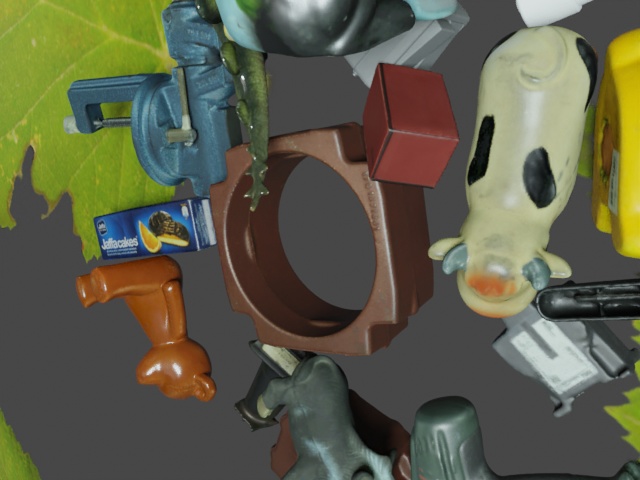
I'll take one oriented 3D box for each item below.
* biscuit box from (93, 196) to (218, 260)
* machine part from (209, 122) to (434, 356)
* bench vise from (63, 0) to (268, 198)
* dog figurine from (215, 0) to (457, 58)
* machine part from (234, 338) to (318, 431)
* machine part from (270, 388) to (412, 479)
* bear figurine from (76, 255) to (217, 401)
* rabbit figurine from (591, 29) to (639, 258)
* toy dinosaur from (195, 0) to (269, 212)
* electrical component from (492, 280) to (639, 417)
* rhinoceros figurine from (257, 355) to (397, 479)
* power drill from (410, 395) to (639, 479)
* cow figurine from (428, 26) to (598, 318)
[{"bbox_3d":[-0.200,-0.015,0.670,0.203,0.059,0.062,-6,99,38],"label":"biscuit box"},{"bbox_3d":[-0.001,-0.002,0.509,0.201,0.087,0.201,-3,99,37],"label":"machine part"},{"bbox_3d":[-0.175,-0.151,0.566,0.241,0.129,0.223,1,123,18],"label":"bench vise"},{"bbox_3d":[0.013,-0.232,0.299,0.109,0.191,0.218,25,134,36],"label":"dog figurine"},{"bbox_3d":[-0.055,0.162,0.625,0.084,0.039,0.138,32,118,17],"label":"machine part"},{"bbox_3d":[0.024,0.248,0.576,0.180,0.056,0.179,11,109,35],"label":"machine part"},{"bbox_3d":[-0.215,0.122,0.679,0.120,0.132,0.195,-11,90,53],"label":"bear figurine"},{"bbox_3d":[0.254,-0.066,0.303,0.173,0.122,0.162,4,95,22],"label":"rabbit figurine"},{"bbox_3d":[-0.078,-0.262,0.413,0.105,0.198,0.470,-11,99,20],"label":"toy dinosaur"},{"bbox_3d":[0.174,0.069,0.420,0.119,0.048,0.074,48,125,17],"label":"electrical component"},{"bbox_3d":[0.018,0.198,0.490,0.112,0.073,0.190,-27,78,29],"label":"rhinoceros figurine"},{"bbox_3d":[0.174,0.251,0.457,0.207,0.086,0.232,-10,93,46],"label":"power drill"},{"bbox_3d":[0.134,-0.041,0.359,0.086,0.127,0.194,13,104,25],"label":"cow figurine"}]
